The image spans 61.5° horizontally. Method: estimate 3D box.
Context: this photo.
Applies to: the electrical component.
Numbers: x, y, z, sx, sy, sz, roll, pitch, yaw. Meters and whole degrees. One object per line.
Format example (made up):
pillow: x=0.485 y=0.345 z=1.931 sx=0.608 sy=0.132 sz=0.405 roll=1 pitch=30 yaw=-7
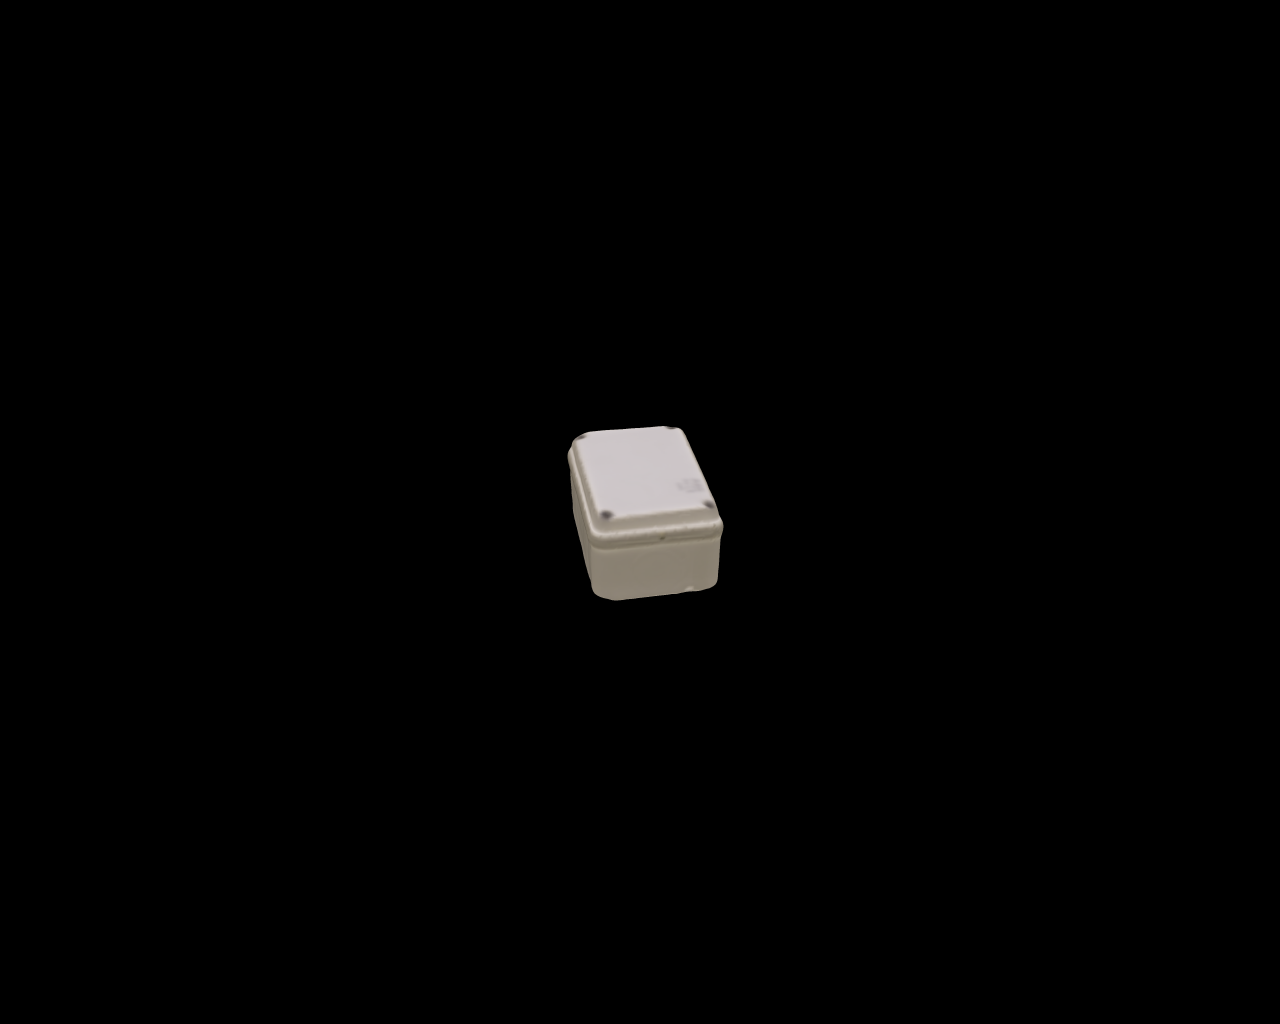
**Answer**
electrical component: x=0.001 y=-0.003 z=0.650 sx=0.078 sy=0.057 sz=0.113 roll=-6 pitch=33 yaw=-9
